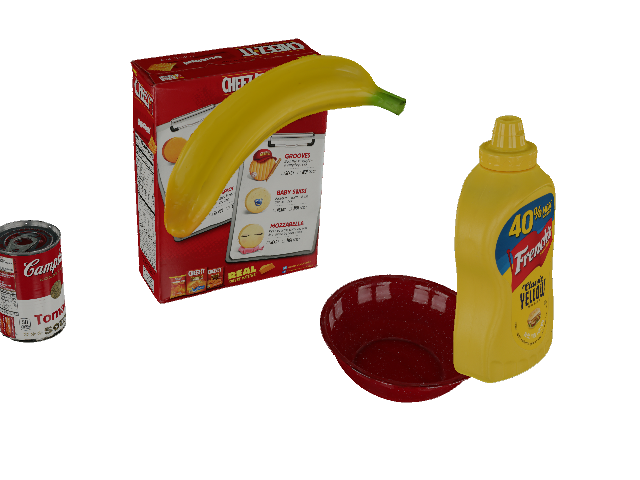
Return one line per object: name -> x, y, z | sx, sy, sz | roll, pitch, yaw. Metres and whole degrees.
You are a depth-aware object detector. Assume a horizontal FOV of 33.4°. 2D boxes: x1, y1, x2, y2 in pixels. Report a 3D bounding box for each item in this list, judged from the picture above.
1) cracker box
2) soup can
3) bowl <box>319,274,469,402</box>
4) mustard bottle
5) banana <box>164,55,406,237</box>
cracker box -> -0.082, -0.063, 0.960 | 0.164, 0.214, 0.072 | -13, 34, -25
soup can -> -0.287, 0.041, 1.048 | 0.068, 0.102, 0.068 | 2, 28, -1
bowl -> 0.077, 0.101, 1.008 | 0.162, 0.055, 0.162 | 4, 36, -3
mustard bottle -> 0.137, 0.002, 0.787 | 0.058, 0.192, 0.096 | 18, 30, 41
banana -> -0.034, -0.074, 0.695 | 0.197, 0.070, 0.037 | -33, -24, -25
